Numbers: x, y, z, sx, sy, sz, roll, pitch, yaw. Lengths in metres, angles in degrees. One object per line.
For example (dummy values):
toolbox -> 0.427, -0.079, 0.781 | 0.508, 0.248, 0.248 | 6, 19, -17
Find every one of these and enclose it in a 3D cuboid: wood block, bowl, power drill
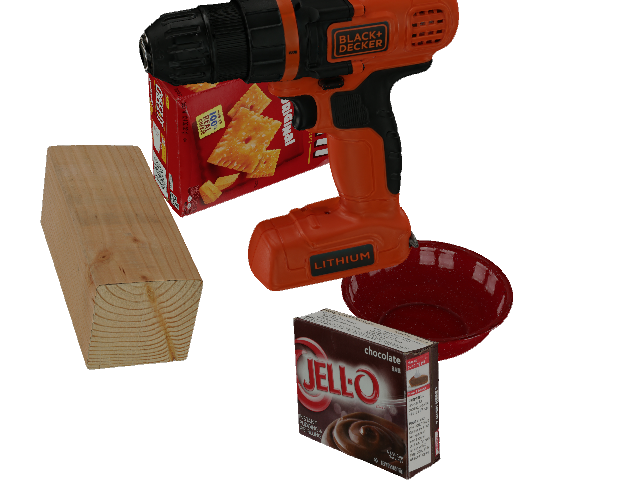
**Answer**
wood block -> -0.181, 0.008, 0.943 | 0.090, 0.091, 0.206 | -3, 37, -26
bowl -> 0.099, 0.065, 1.018 | 0.162, 0.055, 0.162 | 1, 35, -1
power drill -> -0.009, -0.062, 0.636 | 0.184, 0.188, 0.057 | -11, 37, -14

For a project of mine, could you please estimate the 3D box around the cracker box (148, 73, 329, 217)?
cracker box -> -0.060, -0.128, 1.064 | 0.213, 0.072, 0.164 | -22, -35, -23

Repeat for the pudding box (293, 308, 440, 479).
pudding box -> 0.031, 0.103, 0.740 | 0.039, 0.090, 0.114 | -17, 20, -42
